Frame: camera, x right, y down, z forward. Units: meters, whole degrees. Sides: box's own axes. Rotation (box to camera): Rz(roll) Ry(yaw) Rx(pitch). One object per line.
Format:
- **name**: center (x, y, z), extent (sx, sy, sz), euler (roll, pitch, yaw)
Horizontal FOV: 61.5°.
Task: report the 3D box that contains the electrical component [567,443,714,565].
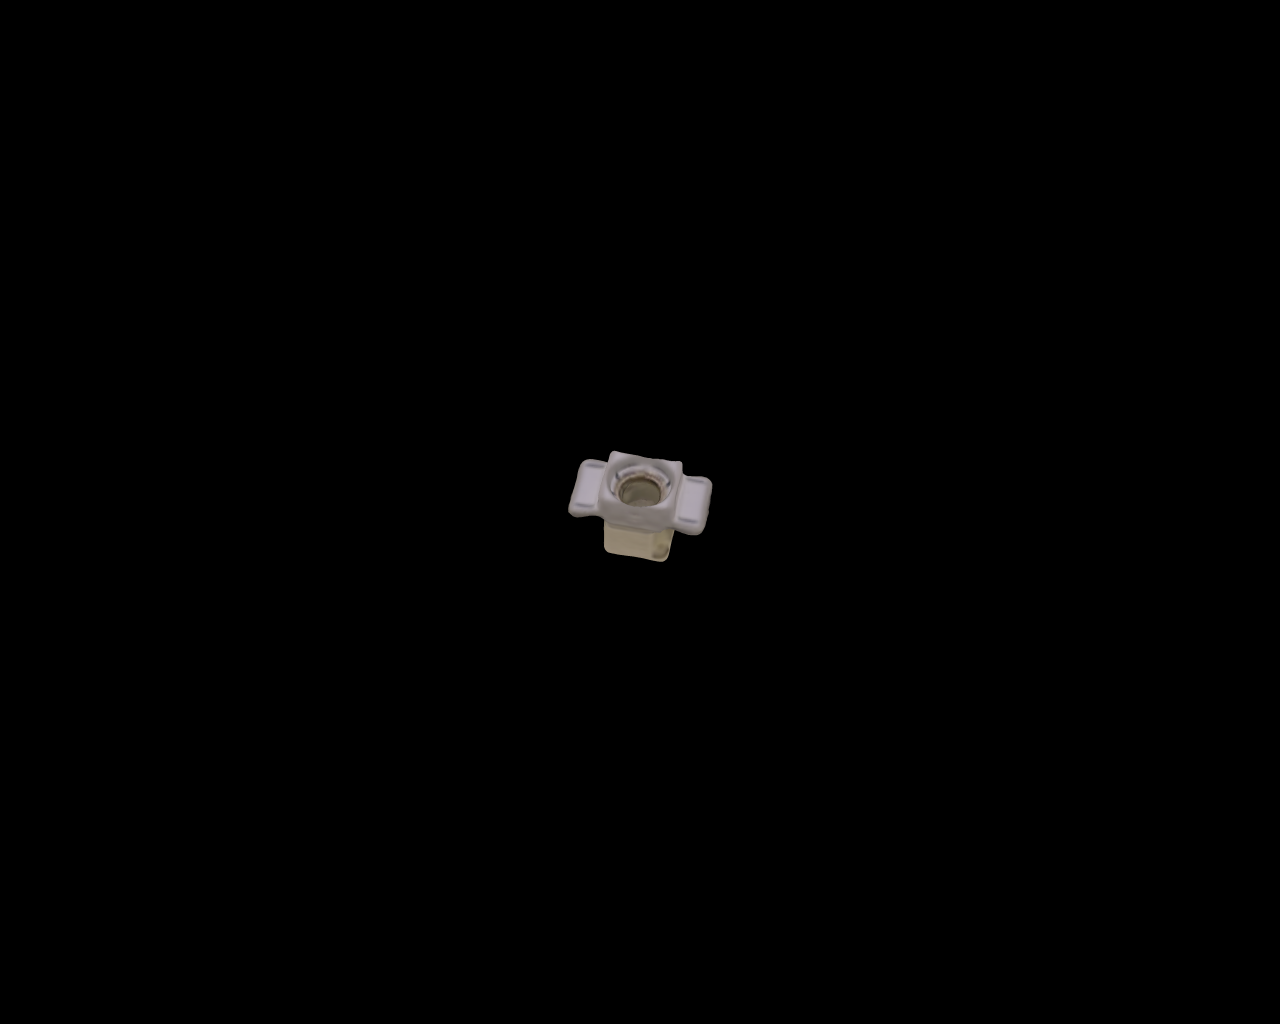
- **electrical component**: center (0.001, -0.003, 0.650), extent (0.081, 0.042, 0.063), euler (10, -36, 8)
